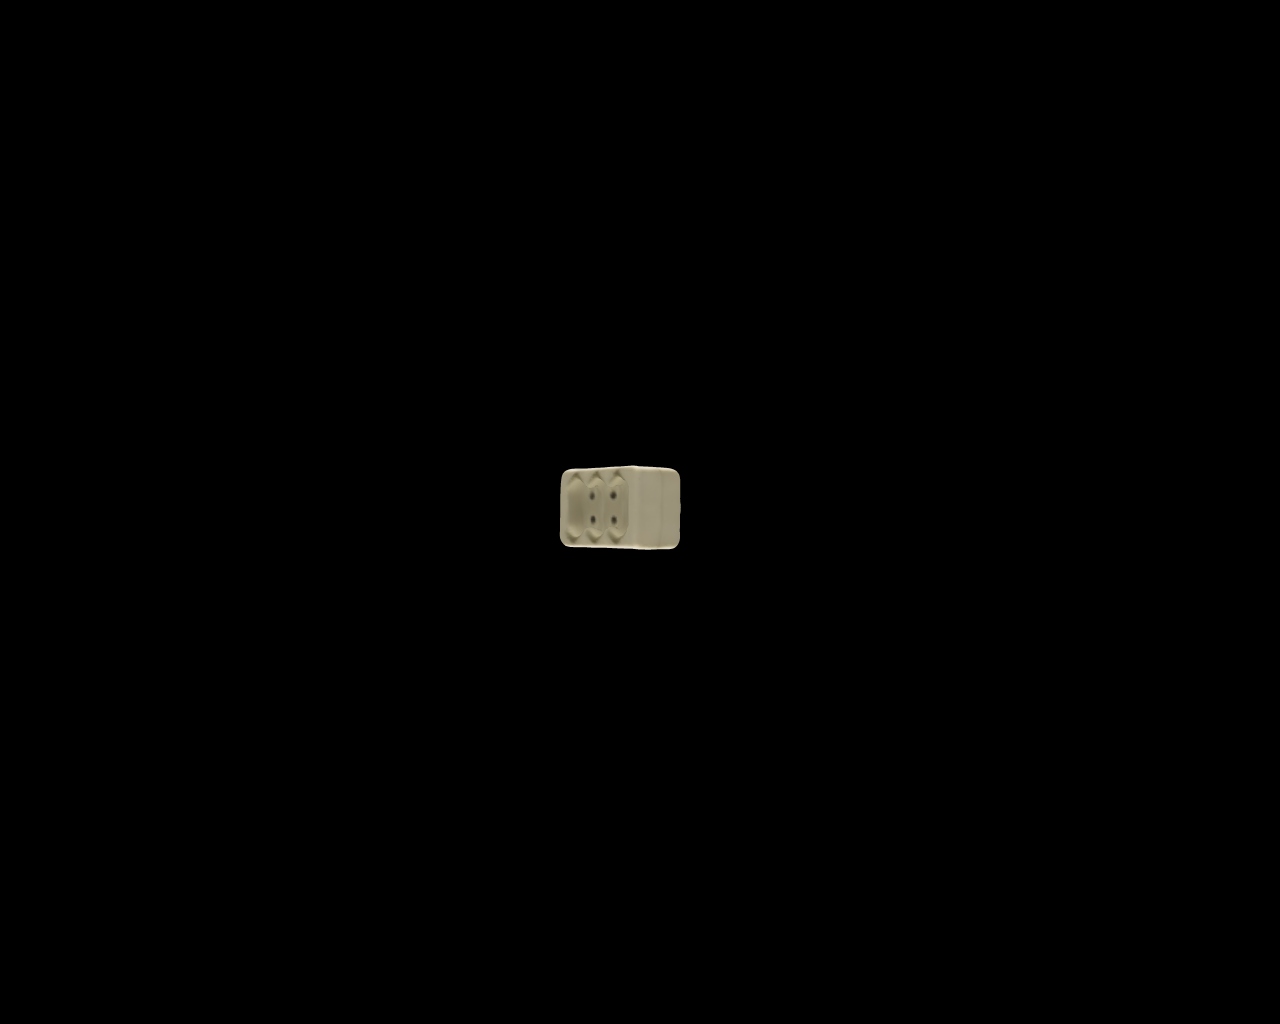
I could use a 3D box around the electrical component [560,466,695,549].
[{"bbox_3d":[0.001,-0.003,0.650,0.065,0.047,0.077,0,0,44],"label":"electrical component"}]
